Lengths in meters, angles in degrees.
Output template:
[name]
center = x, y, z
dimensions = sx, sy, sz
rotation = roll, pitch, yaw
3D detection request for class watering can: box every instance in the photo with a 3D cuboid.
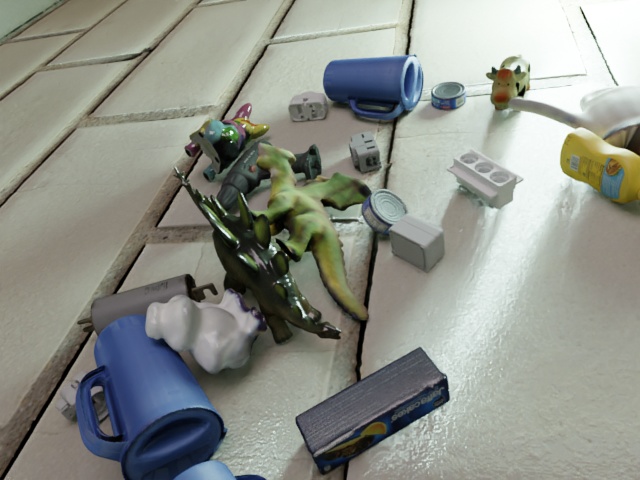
[watering can]
center = 0.563, -0.233, 1.010
dimensions = 0.347, 0.101, 0.230
rotation = -2, 43, 13

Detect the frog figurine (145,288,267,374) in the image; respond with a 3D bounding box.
[frog figurine]
center = -0.180, 0.142, 0.777
dimensions = 0.160, 0.120, 0.140
rotation = -8, 47, -37

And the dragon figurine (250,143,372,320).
[dragon figurine]
center = 0.003, -0.048, 0.959
dimensions = 0.246, 0.415, 0.119
rotation = -39, -26, -25
